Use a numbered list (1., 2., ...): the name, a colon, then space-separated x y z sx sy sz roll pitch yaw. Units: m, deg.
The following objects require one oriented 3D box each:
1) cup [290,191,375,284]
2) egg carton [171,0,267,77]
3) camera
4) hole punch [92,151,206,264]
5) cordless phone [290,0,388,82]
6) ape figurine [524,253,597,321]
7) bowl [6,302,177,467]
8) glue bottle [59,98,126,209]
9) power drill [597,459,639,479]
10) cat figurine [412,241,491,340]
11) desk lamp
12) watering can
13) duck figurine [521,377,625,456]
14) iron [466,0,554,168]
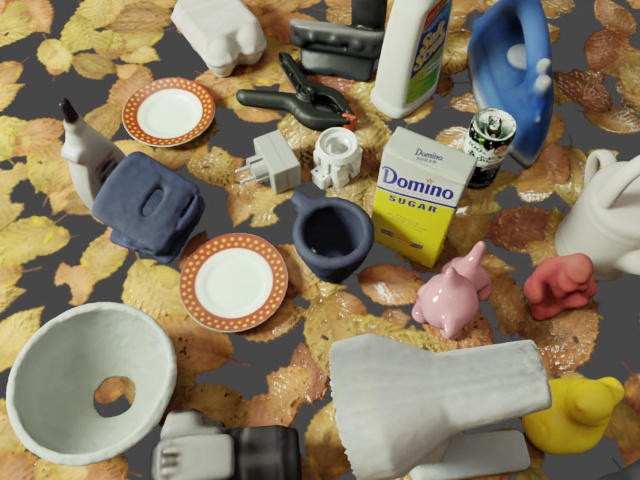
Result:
1. cup: 0.006 0.002 0.675 0.092 0.095 0.117 -37 67 -19
2. egg carton: -0.152 -0.320 0.870 0.107 0.069 0.150 -31 65 -16
3. camera: -0.085 0.231 0.543 0.137 0.101 0.143 -5 61 -3
4. hole punch: -0.205 -0.042 0.702 0.101 0.091 0.109 19 62 10
5. cordless phone: 0.030 -0.325 0.807 0.147 0.185 0.094 6 61 4
6. ape figurine: 0.280 0.046 0.653 0.077 0.092 0.076 16 62 9
7. bowl: -0.228 0.154 0.601 0.167 0.075 0.167 0 61 0
8. glue bottle: -0.278 -0.106 0.690 0.037 0.173 0.078 19 62 11
9. power drill: 0.184 0.258 0.467 0.230 0.208 0.075 -32 65 -16
10. cat figurine: 0.150 0.056 0.633 0.067 0.118 0.128 31 65 17
11. desk lamp: 0.109 0.153 0.523 0.203 0.213 0.118 -7 61 -4
12. watering can: 0.350 -0.032 0.638 0.101 0.194 0.172 -30 65 -15
13. duck figurine: 0.262 0.173 0.585 0.105 0.086 0.077 -23 63 -12
14. iron: 0.283 -0.244 0.787 0.118 0.141 0.258 -1 61 -1
